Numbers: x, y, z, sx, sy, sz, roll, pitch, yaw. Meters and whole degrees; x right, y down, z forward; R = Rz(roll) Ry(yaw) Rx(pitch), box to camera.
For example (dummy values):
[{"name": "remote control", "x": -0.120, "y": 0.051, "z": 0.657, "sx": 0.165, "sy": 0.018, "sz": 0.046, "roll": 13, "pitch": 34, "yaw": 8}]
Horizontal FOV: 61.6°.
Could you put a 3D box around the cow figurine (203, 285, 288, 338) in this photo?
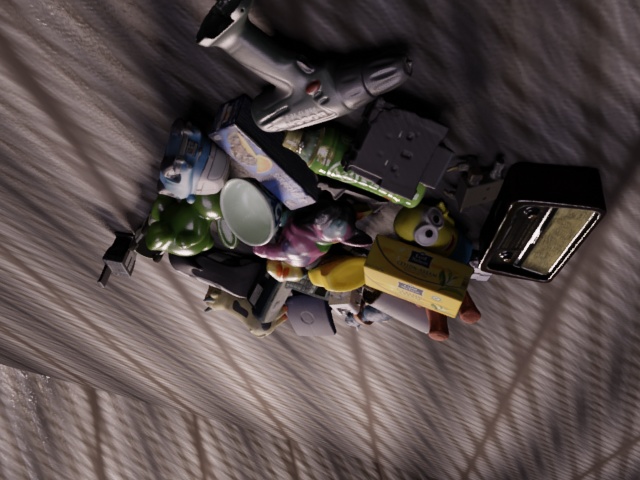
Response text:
[{"name": "cow figurine", "x": -0.182, "y": 0.148, "z": 1.243, "sx": 0.195, "sy": 0.127, "sz": 0.085, "roll": 39, "pitch": 148, "yaw": 14}]

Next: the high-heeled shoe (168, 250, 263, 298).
[{"name": "high-heeled shoe", "x": -0.212, "y": 0.066, "z": 1.199, "sx": 0.248, "sy": 0.086, "sz": 0.145, "roll": 18, "pitch": 180, "yaw": -37}]

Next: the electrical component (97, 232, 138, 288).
[{"name": "electrical component", "x": -0.446, "y": 0.049, "z": 1.189, "sx": 0.048, "sy": 0.119, "sz": 0.074, "roll": 9, "pitch": 146, "yaw": 5}]

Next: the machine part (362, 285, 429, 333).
[{"name": "machine part", "x": 0.178, "y": 0.134, "z": 1.149, "sx": 0.243, "sy": 0.079, "sz": 0.079, "roll": 29, "pitch": 145, "yaw": -26}]

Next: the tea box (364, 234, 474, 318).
[{"name": "tea box", "x": 0.164, "y": 0.062, "z": 0.911, "sx": 0.170, "sy": 0.068, "sz": 0.098, "roll": 20, "pitch": 161, "yaw": 17}]

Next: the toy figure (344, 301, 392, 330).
[{"name": "toy figure", "x": 0.115, "y": 0.170, "z": 1.248, "sx": 0.058, "sy": 0.064, "sz": 0.154, "roll": -13, "pitch": 172, "yaw": -38}]

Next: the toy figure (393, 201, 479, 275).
[{"name": "toy figure", "x": 0.202, "y": 0.003, "z": 0.932, "sx": 0.089, "sy": 0.082, "sz": 0.180, "roll": -15, "pitch": 143, "yaw": 43}]

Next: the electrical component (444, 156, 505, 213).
[{"name": "electrical component", "x": 0.233, "y": -0.086, "z": 0.818, "sx": 0.078, "sy": 0.045, "sz": 0.102, "roll": -19, "pitch": 149, "yaw": -3}]

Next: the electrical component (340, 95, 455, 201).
[{"name": "electrical component", "x": 0.111, "y": -0.123, "z": 0.733, "sx": 0.134, "sy": 0.058, "sz": 0.114, "roll": 20, "pitch": 111, "yaw": -12}]

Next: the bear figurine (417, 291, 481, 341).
[{"name": "bear figurine", "x": 0.199, "y": 0.095, "z": 1.040, "sx": 0.195, "sy": 0.132, "sz": 0.120, "roll": 27, "pitch": 129, "yaw": -32}]

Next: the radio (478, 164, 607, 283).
[{"name": "radio", "x": 0.339, "y": -0.020, "z": 0.853, "sx": 0.131, "sy": 0.073, "sz": 0.229, "roll": 9, "pitch": 148, "yaw": 6}]

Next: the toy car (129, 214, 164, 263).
[{"name": "toy car", "x": -0.343, "y": -0.005, "z": 1.118, "sx": 0.073, "sy": 0.056, "sz": 0.202, "roll": 29, "pitch": 150, "yaw": -21}]

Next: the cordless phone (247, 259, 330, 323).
[{"name": "cordless phone", "x": -0.050, "y": 0.120, "z": 1.160, "sx": 0.184, "sy": 0.146, "sz": 0.089, "roll": 23, "pitch": -171, "yaw": -32}]

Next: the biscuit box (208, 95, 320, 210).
[{"name": "biscuit box", "x": -0.077, "y": -0.128, "z": 0.833, "sx": 0.059, "sy": 0.063, "sz": 0.202, "roll": -14, "pitch": 140, "yaw": 36}]

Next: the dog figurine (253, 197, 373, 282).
[{"name": "dog figurine", "x": -0.002, "y": -0.003, "z": 0.970, "sx": 0.219, "sy": 0.108, "sz": 0.191, "roll": -6, "pitch": 143, "yaw": 22}]

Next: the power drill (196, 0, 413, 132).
[{"name": "power drill", "x": -0.031, "y": -0.226, "z": 0.658, "sx": 0.232, "sy": 0.086, "sz": 0.207, "roll": -16, "pitch": 146, "yaw": 42}]

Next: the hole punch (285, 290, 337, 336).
[{"name": "hole punch", "x": -0.018, "y": 0.165, "z": 1.260, "sx": 0.142, "sy": 0.092, "sz": 0.115, "roll": -4, "pitch": 142, "yaw": 30}]

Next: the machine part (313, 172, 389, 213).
[{"name": "machine part", "x": 0.045, "y": -0.085, "z": 0.861, "sx": 0.139, "sy": 0.084, "sz": 0.039, "roll": 21, "pitch": 116, "yaw": -31}]

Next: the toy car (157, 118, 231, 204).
[{"name": "toy car", "x": -0.189, "y": -0.118, "z": 0.829, "sx": 0.103, "sy": 0.109, "sz": 0.162, "roll": 15, "pitch": 167, "yaw": -18}]

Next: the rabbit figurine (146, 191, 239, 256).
[{"name": "rabbit figurine", "x": -0.215, "y": -0.041, "z": 0.973, "sx": 0.159, "sy": 0.121, "sz": 0.170, "roll": 30, "pitch": 129, "yaw": -22}]
